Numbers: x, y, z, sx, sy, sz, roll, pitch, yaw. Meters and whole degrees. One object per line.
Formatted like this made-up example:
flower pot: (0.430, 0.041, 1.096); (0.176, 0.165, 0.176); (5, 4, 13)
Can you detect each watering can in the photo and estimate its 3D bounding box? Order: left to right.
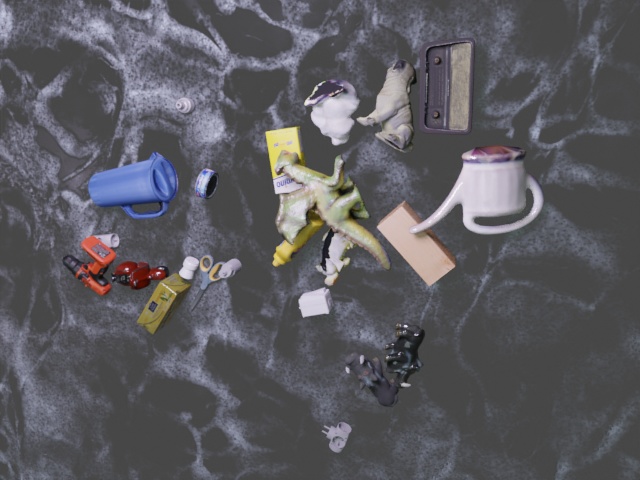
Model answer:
watering can: (0.389, -0.119, 1.280); (0.348, 0.105, 0.222); (-5, 102, -4)

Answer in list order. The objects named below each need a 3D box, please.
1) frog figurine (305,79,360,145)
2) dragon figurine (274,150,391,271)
frog figurine: (0.046, -0.338, 1.363); (0.137, 0.125, 0.156); (-27, 130, 11)
dragon figurine: (0.004, -0.068, 1.353); (0.243, 0.121, 0.413); (-23, 82, -1)
